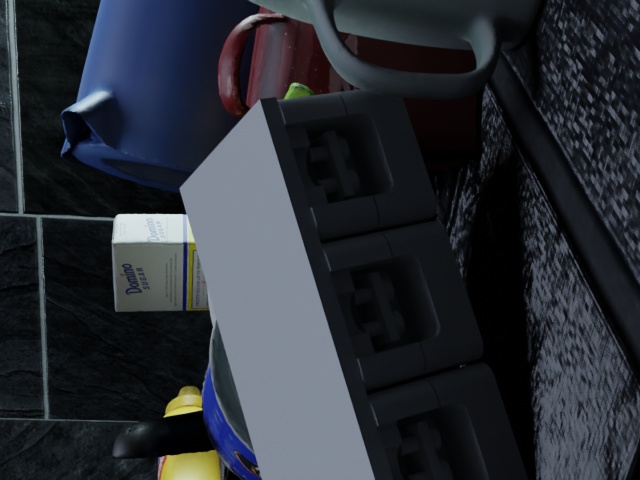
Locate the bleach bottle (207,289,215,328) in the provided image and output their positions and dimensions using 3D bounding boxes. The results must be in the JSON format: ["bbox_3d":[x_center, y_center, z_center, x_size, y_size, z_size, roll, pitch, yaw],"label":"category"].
[{"bbox_3d":[-0.050,0.064,0.878,0.068,0.102,0.251,60,158,26],"label":"bleach bottle"}]

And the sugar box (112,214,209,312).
[{"bbox_3d":[-0.098,0.021,0.967,0.093,0.176,0.048,99,170,-45],"label":"sugar box"}]

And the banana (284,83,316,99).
[{"bbox_3d":[-0.027,-0.004,0.536,0.069,0.037,0.198,-53,-5,-20],"label":"banana"}]

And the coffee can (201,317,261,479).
[{"bbox_3d":[-0.003,0.066,0.503,0.140,0.102,0.103,116,156,-72],"label":"coffee can"}]

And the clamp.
[{"bbox_3d":[-0.046,0.114,0.625,0.209,0.036,0.164,-62,-37,-46],"label":"clamp"}]

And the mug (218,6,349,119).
[{"bbox_3d":[-0.006,-0.085,0.565,0.093,0.117,0.081,10,93,48],"label":"mug"}]

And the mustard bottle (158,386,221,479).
[{"bbox_3d":[-0.104,0.193,0.853,0.191,0.058,0.096,-97,13,-50],"label":"mustard bottle"}]

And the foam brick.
[{"bbox_3d":[0.034,-0.057,0.460,0.078,0.051,0.053,149,123,-81],"label":"foam brick"}]

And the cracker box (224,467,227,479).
[{"bbox_3d":[-0.038,0.243,0.845,0.214,0.072,0.164,-103,16,-61],"label":"cracker box"}]

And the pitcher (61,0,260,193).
[{"bbox_3d":[-0.065,-0.148,0.666,0.149,0.145,0.243,148,132,-84],"label":"pitcher"}]
